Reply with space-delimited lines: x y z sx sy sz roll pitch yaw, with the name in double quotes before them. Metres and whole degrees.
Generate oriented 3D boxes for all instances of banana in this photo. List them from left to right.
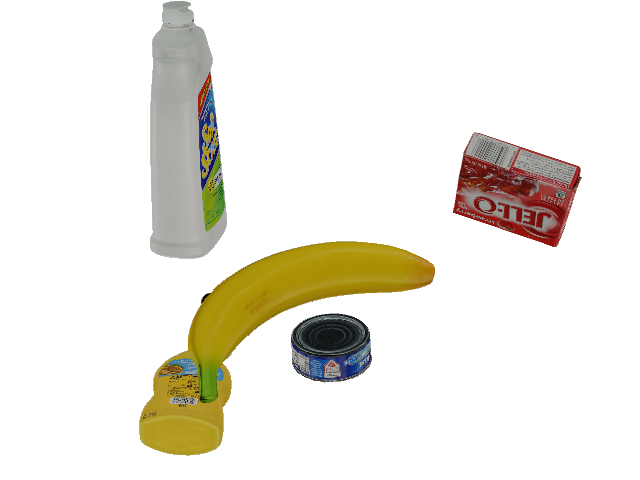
"banana" -0.015 0.038 0.703 0.197 0.069 0.037 -26 -12 -29

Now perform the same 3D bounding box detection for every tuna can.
"tuna can" 0.011 0.113 1.135 0.086 0.034 0.086 -3 27 1

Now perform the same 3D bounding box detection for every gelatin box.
"gelatin box" 0.152 -0.038 0.834 0.089 0.030 0.073 21 -33 14

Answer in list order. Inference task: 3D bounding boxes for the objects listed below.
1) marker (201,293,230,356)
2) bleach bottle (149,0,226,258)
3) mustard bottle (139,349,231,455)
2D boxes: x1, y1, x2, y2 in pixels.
"marker" -0.094 0.075 0.957 0.020 0.020 0.121 0 18 -10
"bleach bottle" -0.140 -0.114 1.089 0.068 0.251 0.102 5 27 13
"mustard bottle" -0.159 0.185 1.309 0.096 0.058 0.191 2 25 1
